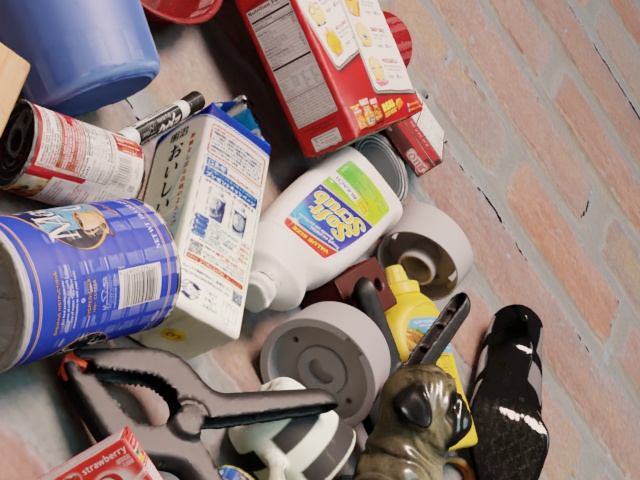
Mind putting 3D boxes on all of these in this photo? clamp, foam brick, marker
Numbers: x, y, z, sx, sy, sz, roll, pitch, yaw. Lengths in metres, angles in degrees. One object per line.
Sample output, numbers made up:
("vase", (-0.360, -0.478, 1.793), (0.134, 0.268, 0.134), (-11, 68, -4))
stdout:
("clamp", (0.085, 0.118, 0.980), (0.120, 0.039, 0.171), (0, 93, -19))
("foam brick", (0.027, 0.057, 1.016), (0.078, 0.051, 0.053), (-29, 93, -53))
("marker", (-0.138, -0.106, 0.939), (0.020, 0.020, 0.120), (58, 38, -8))
("clamp", (-0.090, 0.132, 0.785), (0.210, 0.036, 0.164), (34, 49, -1))

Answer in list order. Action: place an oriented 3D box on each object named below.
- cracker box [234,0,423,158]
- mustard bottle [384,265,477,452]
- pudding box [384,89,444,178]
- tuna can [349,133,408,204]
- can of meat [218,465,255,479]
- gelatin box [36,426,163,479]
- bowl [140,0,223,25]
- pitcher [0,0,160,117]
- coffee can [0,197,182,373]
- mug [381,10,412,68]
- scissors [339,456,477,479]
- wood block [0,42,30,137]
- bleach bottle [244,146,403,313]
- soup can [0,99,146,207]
("cracker box", (0.003, -0.199, 1.042), (0.164, 0.072, 0.214), (-30, 96, -58))
("mustard bottle", (0.097, 0.117, 1.059), (0.096, 0.058, 0.191), (3, 68, -51))
("pudding box", (0.101, -0.130, 1.194), (0.090, 0.039, 0.113), (54, 21, -14))
("tuna can", (0.054, -0.070, 1.134), (0.086, 0.034, 0.086), (27, 51, -39))
("can of meat", (-0.067, 0.233, 0.803), (0.102, 0.058, 0.083), (52, 37, -15))
("gelatin box", (-0.147, 0.179, 0.714), (0.073, 0.089, 0.030), (59, 2, -10))
("bowl", (-0.162, -0.256, 0.965), (0.161, 0.055, 0.162), (27, 51, -39))
("pitcher", (-0.204, -0.227, 0.832), (0.144, 0.149, 0.243), (-21, 90, -52))
("coffee can", (-0.182, 0.028, 0.744), (0.140, 0.103, 0.103), (-13, 80, -52))
("mug", (0.040, -0.212, 1.165), (0.117, 0.093, 0.081), (32, 28, 17))
("scissors", (0.094, 0.255, 1.015), (0.201, 0.016, 0.096), (0, 70, -50))
("wood block", (-0.275, -0.049, 0.688), (0.090, 0.090, 0.206), (37, 46, -30))
("bleach bottle", (-0.006, 0.001, 0.972), (0.102, 0.068, 0.250), (51, 32, -7))
("soup can", (-0.192, -0.059, 0.810), (0.102, 0.069, 0.068), (18, 57, -44))
